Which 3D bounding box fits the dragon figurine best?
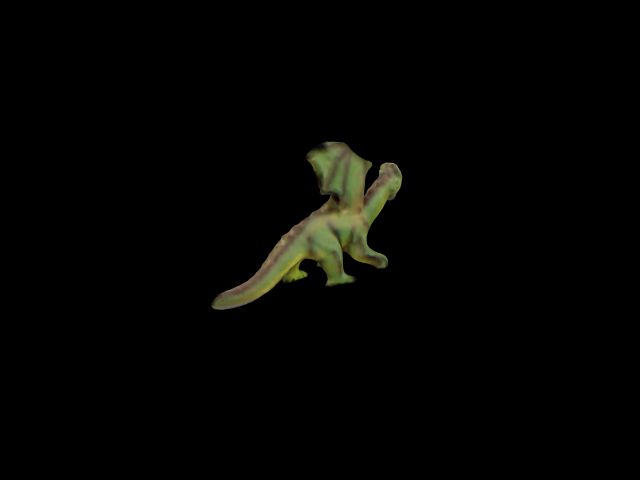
[{"bbox_3d":[0.003,-0.043,0.850,0.413,0.239,0.123,-16,23,-40],"label":"dragon figurine"}]
